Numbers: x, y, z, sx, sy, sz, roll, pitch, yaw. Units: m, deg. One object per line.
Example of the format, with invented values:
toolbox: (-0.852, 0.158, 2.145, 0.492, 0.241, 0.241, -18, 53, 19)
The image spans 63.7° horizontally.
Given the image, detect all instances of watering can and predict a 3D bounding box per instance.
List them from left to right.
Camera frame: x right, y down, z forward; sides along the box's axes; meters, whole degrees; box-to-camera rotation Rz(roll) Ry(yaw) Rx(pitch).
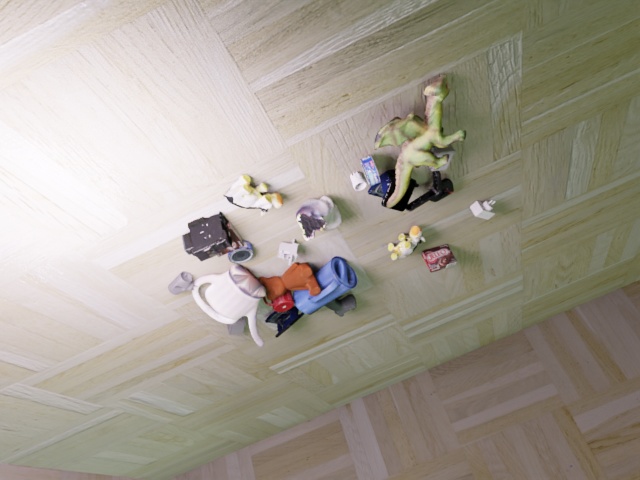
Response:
watering can: (-0.270, 0.219, 1.772, 0.344, 0.106, 0.222, 40, 113, -19)

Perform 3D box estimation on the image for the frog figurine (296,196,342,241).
frog figurine: (0.005, -0.081, 1.600, 0.162, 0.123, 0.134, -38, 158, -49)

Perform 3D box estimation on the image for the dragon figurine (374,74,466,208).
dragon figurine: (0.240, -0.262, 1.415, 0.241, 0.125, 0.404, 17, 119, -38)
